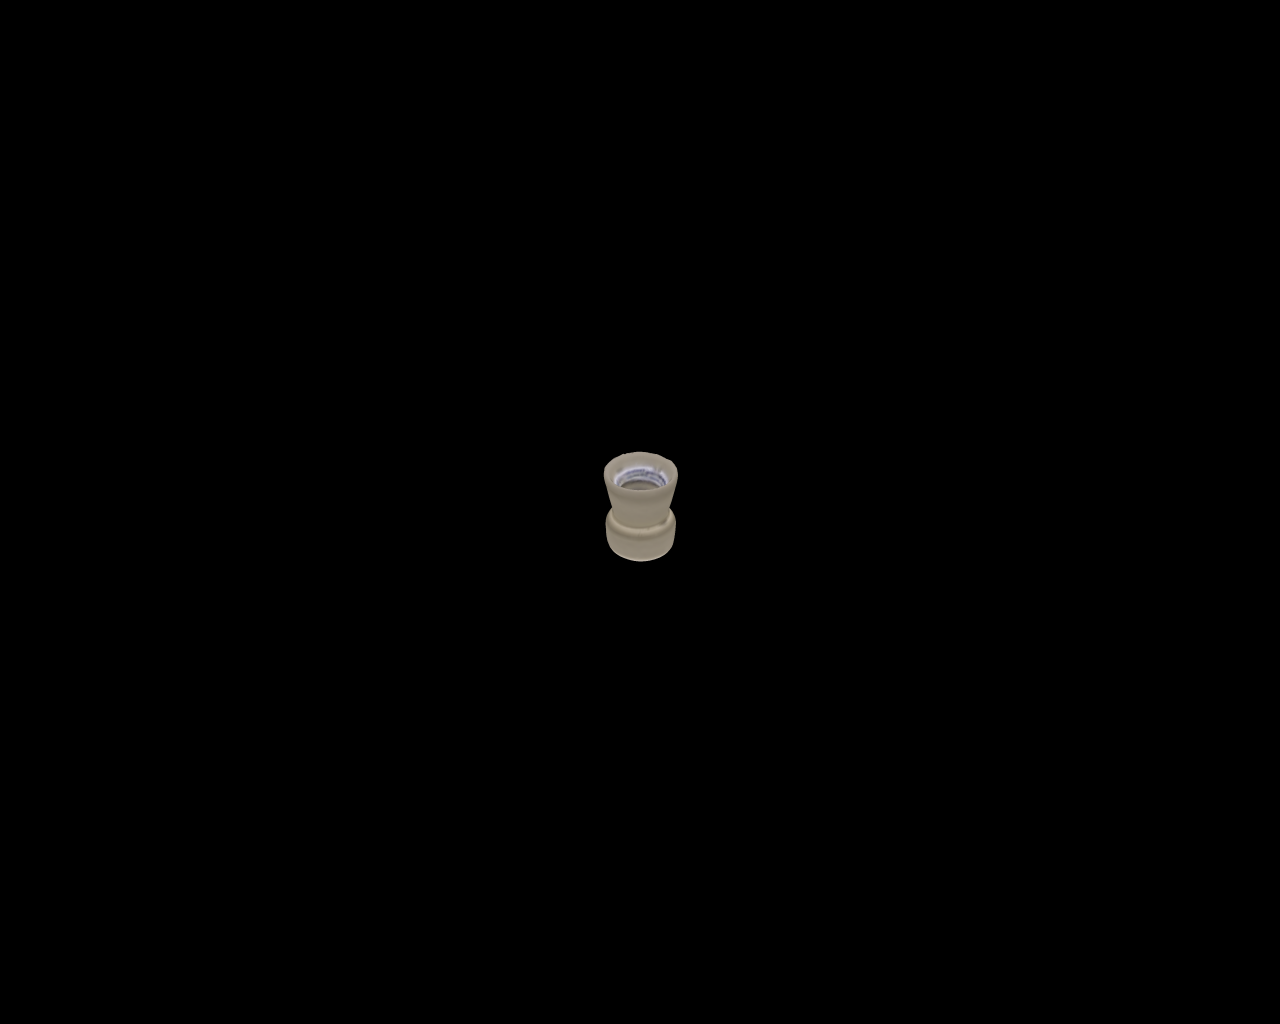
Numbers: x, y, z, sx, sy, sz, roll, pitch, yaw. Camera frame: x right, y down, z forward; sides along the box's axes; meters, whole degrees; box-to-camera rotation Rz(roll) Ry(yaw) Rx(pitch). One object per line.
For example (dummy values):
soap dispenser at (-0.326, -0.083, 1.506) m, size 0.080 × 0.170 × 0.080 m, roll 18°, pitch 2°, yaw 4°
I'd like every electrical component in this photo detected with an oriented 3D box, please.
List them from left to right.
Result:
electrical component at (0.001, -0.003, 0.650) m, size 0.045 × 0.055 × 0.045 m, roll 0°, pitch 36°, yaw 0°
